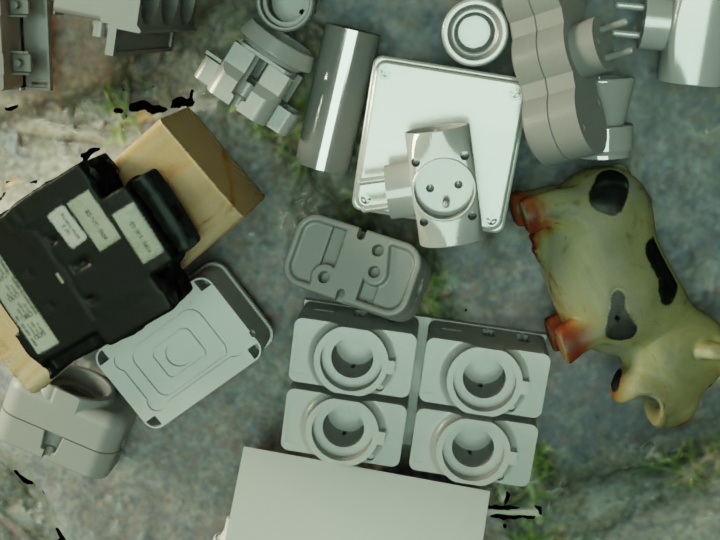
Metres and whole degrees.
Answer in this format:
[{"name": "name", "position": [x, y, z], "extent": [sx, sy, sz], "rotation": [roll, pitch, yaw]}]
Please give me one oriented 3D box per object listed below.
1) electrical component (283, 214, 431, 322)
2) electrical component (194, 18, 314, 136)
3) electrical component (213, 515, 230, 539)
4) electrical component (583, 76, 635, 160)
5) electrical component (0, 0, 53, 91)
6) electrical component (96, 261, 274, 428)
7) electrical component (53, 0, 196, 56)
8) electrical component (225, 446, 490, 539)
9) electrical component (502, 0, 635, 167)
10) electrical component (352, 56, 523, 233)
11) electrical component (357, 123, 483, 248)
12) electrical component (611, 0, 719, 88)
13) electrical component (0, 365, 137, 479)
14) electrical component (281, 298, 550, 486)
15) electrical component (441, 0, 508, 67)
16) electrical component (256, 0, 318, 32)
[{"name": "electrical component", "position": [0.000, 0.000, 0.780], "extent": [0.095, 0.059, 0.053], "rotation": [18, 87, 14]}, {"name": "electrical component", "position": [-0.069, -0.141, 0.762], "extent": [0.078, 0.058, 0.057], "rotation": [34, 105, 1]}, {"name": "electrical component", "position": [-0.108, 0.227, 0.866], "extent": [0.035, 0.035, 0.061], "rotation": [14, 102, 2]}, {"name": "electrical component", "position": [0.170, -0.107, 0.755], "extent": [0.045, 0.045, 0.055], "rotation": [-1, 103, 5]}, {"name": "electrical component", "position": [-0.265, -0.189, 0.766], "extent": [0.079, 0.063, 0.121], "rotation": [3, 104, 4]}, {"name": "electrical component", "position": [-0.131, 0.055, 0.815], "extent": [0.113, 0.057, 0.078], "rotation": [-35, 98, 12]}, {"name": "electrical component", "position": [-0.155, -0.188, 0.726], "extent": [0.063, 0.121, 0.078], "rotation": [13, 104, 5]}, {"name": "electrical component", "position": [-0.004, 0.204, 0.817], "extent": [0.186, 0.060, 0.105], "rotation": [10, 78, 3]}, {"name": "electrical component", "position": [0.143, -0.143, 0.706], "extent": [0.074, 0.052, 0.138], "rotation": [-12, 85, 33]}, {"name": "electrical component", "position": [0.057, -0.091, 0.763], "extent": [0.109, 0.056, 0.108], "rotation": [10, 104, 3]}, {"name": "electrical component", "position": [0.039, -0.054, 0.720], "extent": [0.079, 0.044, 0.077], "rotation": [-7, 102, 7]}, {"name": "electrical component", "position": [0.213, -0.168, 0.737], "extent": [0.079, 0.043, 0.077], "rotation": [7, 106, 5]}, {"name": "electrical component", "position": [-0.227, 0.113, 0.839], "extent": [0.095, 0.053, 0.059], "rotation": [23, 105, -1]}, {"name": "electrical component", "position": [0.041, 0.092, 0.806], "extent": [0.186, 0.060, 0.105], "rotation": [8, 104, 3]}, {"name": "electrical component", "position": [0.079, -0.164, 0.744], "extent": [0.045, 0.055, 0.045], "rotation": [1, 103, 5]}, {"name": "electrical component", "position": [-0.049, -0.188, 0.755], "extent": [0.040, 0.046, 0.040], "rotation": [1, 103, 5]}]
